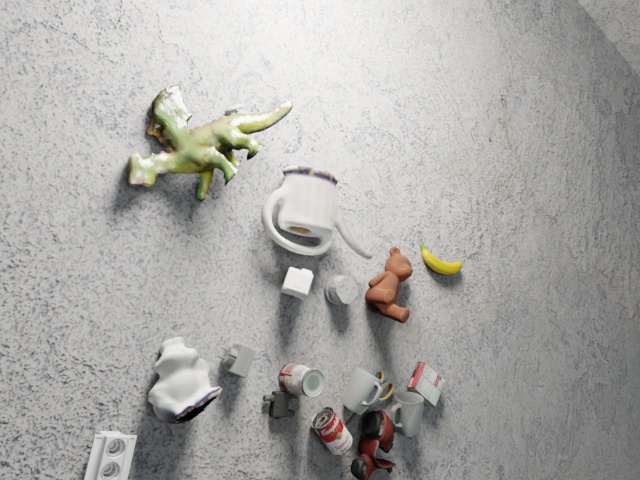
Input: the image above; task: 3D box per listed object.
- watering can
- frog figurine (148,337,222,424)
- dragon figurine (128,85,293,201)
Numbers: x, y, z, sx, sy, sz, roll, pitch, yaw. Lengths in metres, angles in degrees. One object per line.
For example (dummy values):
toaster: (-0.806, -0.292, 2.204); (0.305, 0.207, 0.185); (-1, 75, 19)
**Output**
watering can: (0.004, -0.067, 1.324); (0.346, 0.103, 0.227); (13, 76, -35)
frog figurine: (-0.297, 0.292, 1.074); (0.139, 0.120, 0.161); (-31, 68, -27)
dragon figurine: (-0.261, -0.247, 1.149); (0.241, 0.121, 0.417); (43, 65, -15)
